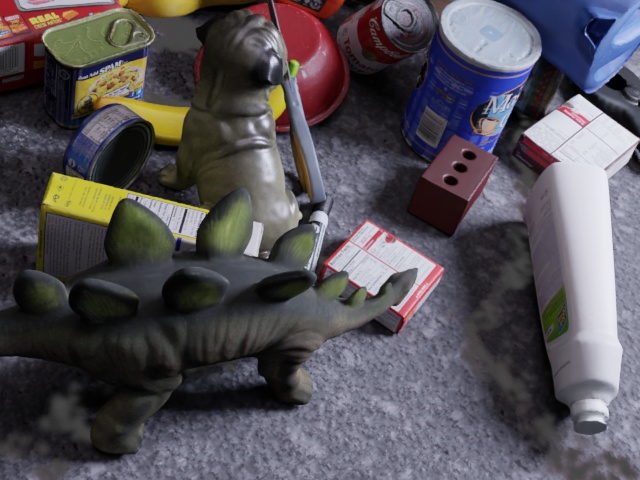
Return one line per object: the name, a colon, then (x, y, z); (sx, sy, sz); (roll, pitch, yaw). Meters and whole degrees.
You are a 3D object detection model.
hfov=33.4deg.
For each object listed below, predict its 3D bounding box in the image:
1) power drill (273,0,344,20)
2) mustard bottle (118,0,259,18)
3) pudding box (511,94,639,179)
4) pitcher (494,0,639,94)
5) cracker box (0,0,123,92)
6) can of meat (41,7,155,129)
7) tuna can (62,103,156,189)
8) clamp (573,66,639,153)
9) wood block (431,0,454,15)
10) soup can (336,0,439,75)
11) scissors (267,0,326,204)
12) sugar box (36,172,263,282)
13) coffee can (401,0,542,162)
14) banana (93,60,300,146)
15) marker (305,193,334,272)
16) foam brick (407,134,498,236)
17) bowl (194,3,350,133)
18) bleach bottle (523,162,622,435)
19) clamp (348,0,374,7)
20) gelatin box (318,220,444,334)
power drill: (-0.035, -0.334, 1.153); (0.184, 0.057, 0.187); (17, 49, -19)
mustard bottle: (-0.157, -0.283, 1.145); (0.191, 0.058, 0.096); (-19, 64, -29)
pudding box: (0.270, -0.097, 1.123); (0.090, 0.039, 0.113); (42, 54, 18)
pitcher: (0.228, -0.271, 1.098); (0.243, 0.149, 0.145); (42, 73, 19)
cracker box: (-0.312, -0.246, 1.062); (0.163, 0.072, 0.214); (-21, 58, -31)
can of meat: (-0.211, -0.161, 1.009); (0.101, 0.084, 0.057); (-27, 62, -33)
tuna can: (-0.187, -0.078, 0.944); (0.034, 0.086, 0.086); (35, 50, 16)
clamp: (0.343, -0.145, 1.185); (0.171, 0.039, 0.120); (33, 45, 18)
wood block: (0.214, -0.297, 1.242); (0.206, 0.091, 0.090); (9, 49, -8)
soup can: (0.068, -0.216, 1.110); (0.068, 0.102, 0.068); (3, 83, -27)
scissors: (-0.027, -0.128, 0.993); (0.016, 0.096, 0.202); (-13, 81, -7)
sugar box: (-0.141, 0.008, 0.880); (0.176, 0.093, 0.048); (12, 48, -7)
coffee can: (0.148, -0.155, 1.068); (0.102, 0.140, 0.103); (8, 49, -9)
banana: (-0.112, -0.122, 1.016); (0.197, 0.069, 0.037); (-13, 20, -7)
marker: (-0.006, 0.001, 0.973); (0.020, 0.020, 0.121); (16, 48, -2)
foam brick: (0.128, -0.054, 1.036); (0.053, 0.051, 0.078); (30, 49, 10)
bowl: (-0.046, -0.187, 1.079); (0.162, 0.055, 0.162); (2, 58, -4)
bleach bottle: (0.228, 0.056, 0.954); (0.068, 0.103, 0.251); (6, 56, -3)
clamp: (0.001, -0.296, 1.214); (0.164, 0.036, 0.210); (-20, 60, -26)
gelatin box: (0.054, 0.032, 0.957); (0.089, 0.030, 0.073); (33, 51, 14)
